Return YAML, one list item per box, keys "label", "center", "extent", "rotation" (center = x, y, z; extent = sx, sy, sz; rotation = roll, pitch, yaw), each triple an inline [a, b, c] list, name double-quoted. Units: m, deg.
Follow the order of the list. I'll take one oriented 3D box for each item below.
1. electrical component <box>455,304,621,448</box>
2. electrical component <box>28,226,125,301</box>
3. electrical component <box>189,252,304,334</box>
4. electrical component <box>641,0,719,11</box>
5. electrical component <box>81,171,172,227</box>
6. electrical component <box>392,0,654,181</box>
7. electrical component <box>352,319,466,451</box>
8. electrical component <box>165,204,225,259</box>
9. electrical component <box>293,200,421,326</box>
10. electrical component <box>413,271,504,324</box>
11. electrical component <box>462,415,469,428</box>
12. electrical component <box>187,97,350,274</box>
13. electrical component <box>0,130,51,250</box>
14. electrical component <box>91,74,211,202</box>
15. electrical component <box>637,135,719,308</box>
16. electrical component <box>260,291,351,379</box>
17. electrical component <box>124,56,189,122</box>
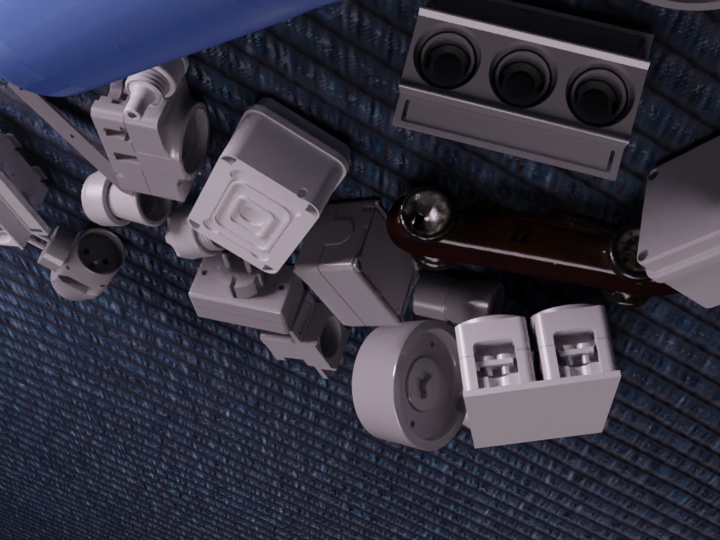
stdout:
- label: "electrical component"
  center: [0.132, 0.082, 0.815]
  extent: [0.105, 0.060, 0.186]
  rotation: [-8, 159, 5]
- label: "electrical component"
  center: [-0.255, -0.013, 0.942]
  extent: [0.079, 0.043, 0.077]
  rotation: [30, 148, -20]
- label: "electrical component"
  center: [-0.096, 0.008, 0.887]
  extent: [0.083, 0.047, 0.075]
  rotation: [11, 149, 13]
- label: "electrical component"
  center: [0.146, -0.160, 0.462]
  extent: [0.108, 0.060, 0.108]
  rotation: [13, 150, 8]
- label: "electrical component"
  center: [-0.180, -0.056, 0.828]
  extent: [0.055, 0.045, 0.045]
  rotation: [1, 146, 28]
- label: "electrical component"
  center: [0.087, -0.100, 0.584]
  extent: [0.121, 0.078, 0.063]
  rotation: [15, 180, 6]
- label: "electrical component"
  center: [0.038, 0.094, 0.902]
  extent: [0.060, 0.108, 0.108]
  rotation: [0, 146, 40]
- label: "electrical component"
  center: [-0.117, -0.032, 0.836]
  extent: [0.062, 0.043, 0.043]
  rotation: [-6, 142, 34]
- label: "electrical component"
  center: [0.000, 0.000, 0.806]
  extent: [0.061, 0.061, 0.096]
  rotation: [-2, 144, 32]
- label: "electrical component"
  center: [0.074, 0.023, 0.828]
  extent: [0.065, 0.044, 0.044]
  rotation: [12, 150, 20]
- label: "electrical component"
  center: [0.078, 0.110, 0.969]
  extent: [0.065, 0.044, 0.044]
  rotation: [23, 150, 2]
- label: "electrical component"
  center: [-0.063, -0.057, 0.743]
  extent: [0.078, 0.057, 0.113]
  rotation: [31, 149, -7]
- label: "electrical component"
  center: [-0.299, -0.078, 0.838]
  extent: [0.079, 0.063, 0.121]
  rotation: [5, 148, 22]
- label: "electrical component"
  center: [-0.139, -0.093, 0.738]
  extent: [0.056, 0.050, 0.089]
  rotation: [12, 150, 11]
- label: "electrical component"
  center: [0.219, -0.035, 0.614]
  extent: [0.057, 0.078, 0.113]
  rotation: [28, 149, -22]
- label: "electrical component"
  center: [-0.050, 0.056, 0.948]
  extent: [0.064, 0.042, 0.081]
  rotation: [5, 147, 29]
- label: "electrical component"
  center: [-0.132, -0.120, 0.678]
  extent: [0.035, 0.061, 0.035]
  rotation: [14, 150, 8]
